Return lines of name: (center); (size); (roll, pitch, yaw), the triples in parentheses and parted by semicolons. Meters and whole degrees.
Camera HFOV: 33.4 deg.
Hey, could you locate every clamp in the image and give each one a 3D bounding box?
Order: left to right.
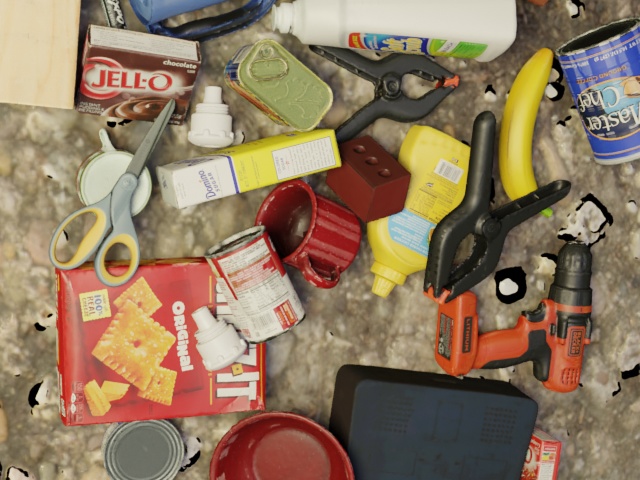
clamp: (0.068, -0.156, 1.172); (0.171, 0.039, 0.120); (2, 97, -14)
clamp: (0.175, -0.028, 1.177); (0.164, 0.036, 0.210); (42, 84, -33)

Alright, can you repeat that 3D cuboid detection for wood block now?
wood block: (-0.277, -0.233, 1.024); (0.090, 0.091, 0.206); (4, 97, -17)

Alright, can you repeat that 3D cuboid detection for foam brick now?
foam brick: (0.051, -0.065, 1.137); (0.052, 0.078, 0.051); (-20, 140, -32)

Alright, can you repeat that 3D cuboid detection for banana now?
banana: (0.237, -0.122, 1.234); (0.069, 0.037, 0.198); (-8, 103, -38)

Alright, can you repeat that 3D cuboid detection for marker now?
marker: (-0.211, -0.235, 1.083); (0.020, 0.020, 0.121); (-17, 102, -15)

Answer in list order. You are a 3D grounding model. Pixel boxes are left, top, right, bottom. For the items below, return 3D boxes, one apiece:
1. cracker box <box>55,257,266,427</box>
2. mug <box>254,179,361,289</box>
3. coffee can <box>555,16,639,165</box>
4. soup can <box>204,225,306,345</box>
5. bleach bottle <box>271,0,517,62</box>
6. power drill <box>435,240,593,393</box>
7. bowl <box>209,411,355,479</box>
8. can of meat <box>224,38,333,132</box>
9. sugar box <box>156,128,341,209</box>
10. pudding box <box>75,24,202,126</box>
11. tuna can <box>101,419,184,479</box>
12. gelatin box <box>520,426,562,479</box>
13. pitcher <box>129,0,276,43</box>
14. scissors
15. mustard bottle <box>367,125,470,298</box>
cracker box: (-0.165, 0.102, 1.116); (0.213, 0.072, 0.164); (-2, 97, -18)
mug: (-0.007, 0.001, 1.127); (0.081, 0.117, 0.093); (23, 127, -42)
coffee can: (0.342, -0.171, 1.223); (0.102, 0.103, 0.140); (-28, 104, -12)
soup can: (-0.064, 0.045, 1.071); (0.068, 0.069, 0.102); (-28, 101, -12)
bleach bottle: (0.073, -0.229, 1.124); (0.250, 0.103, 0.068); (-1, 86, -12)
power drill: (0.232, 0.090, 1.247); (0.187, 0.057, 0.184); (2, 97, -18)
bowl: (-0.037, 0.257, 1.168); (0.162, 0.055, 0.162); (2, 100, 11)
can of meat: (-0.046, -0.161, 1.111); (0.102, 0.084, 0.057); (38, 86, -19)
sugar box: (-0.076, -0.077, 1.108); (0.176, 0.093, 0.048); (-14, 101, -16)
pudding box: (-0.183, -0.163, 1.066); (0.113, 0.039, 0.090); (4, 141, -19)
tuna can: (-0.191, 0.225, 1.145); (0.086, 0.034, 0.086); (-2, 98, -17)
gelatin box: (0.247, 0.260, 1.259); (0.030, 0.089, 0.073); (7, 95, -17)
pitcher: (-0.081, -0.296, 1.068); (0.242, 0.149, 0.145); (-17, 87, -18)
scissors: (-0.182, -0.037, 1.059); (0.096, 0.016, 0.201); (45, 78, -13)
mustard bottle: (0.106, -0.025, 1.191); (0.096, 0.058, 0.191); (25, 89, -25)
